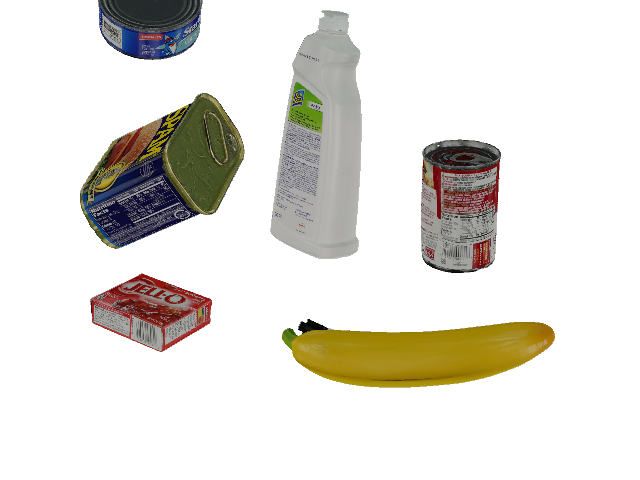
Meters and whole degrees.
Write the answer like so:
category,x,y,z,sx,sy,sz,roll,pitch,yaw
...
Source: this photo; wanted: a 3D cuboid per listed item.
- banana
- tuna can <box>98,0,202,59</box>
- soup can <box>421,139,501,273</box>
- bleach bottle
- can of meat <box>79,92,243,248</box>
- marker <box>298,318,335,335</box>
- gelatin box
category,x,y,z,sx,sy,sz,roll,pitch,yaw
banana,0.064,0.075,0.745,0.198,0.037,0.069,0,29,10
tuna can,-0.142,-0.190,0.889,0.086,0.086,0.034,0,-40,-10
soup can,0.124,-0.030,0.946,0.068,0.102,0.068,-2,25,1
bleach bottle,0.006,-0.114,1.132,0.067,0.251,0.103,-11,26,-43
can of meat,-0.111,-0.048,0.743,0.084,0.057,0.102,-21,27,27
marker,0.035,0.107,1.076,0.121,0.020,0.020,21,1,4
gelatin box,-0.159,0.065,1.002,0.089,0.030,0.073,19,27,28
